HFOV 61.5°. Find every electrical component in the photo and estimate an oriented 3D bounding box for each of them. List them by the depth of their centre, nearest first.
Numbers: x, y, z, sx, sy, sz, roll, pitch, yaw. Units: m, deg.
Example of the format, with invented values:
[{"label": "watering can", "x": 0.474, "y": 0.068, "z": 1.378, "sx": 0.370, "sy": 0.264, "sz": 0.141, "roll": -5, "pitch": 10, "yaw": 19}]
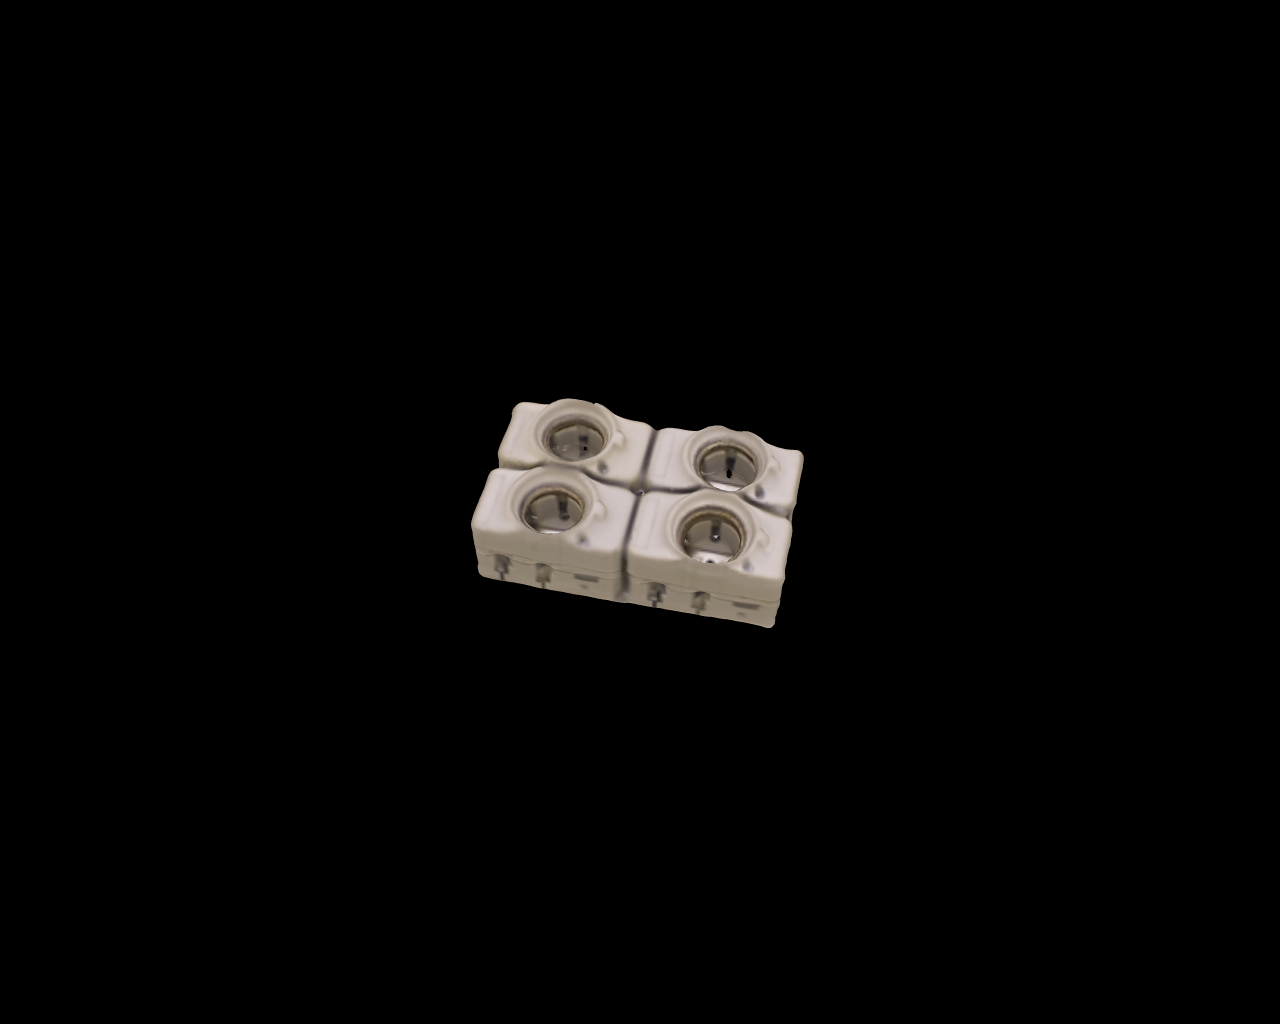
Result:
[{"label": "electrical component", "x": 0.001, "y": -0.003, "z": 0.650, "sx": 0.186, "sy": 0.105, "sz": 0.060, "roll": 10, "pitch": -36, "yaw": 8}]
